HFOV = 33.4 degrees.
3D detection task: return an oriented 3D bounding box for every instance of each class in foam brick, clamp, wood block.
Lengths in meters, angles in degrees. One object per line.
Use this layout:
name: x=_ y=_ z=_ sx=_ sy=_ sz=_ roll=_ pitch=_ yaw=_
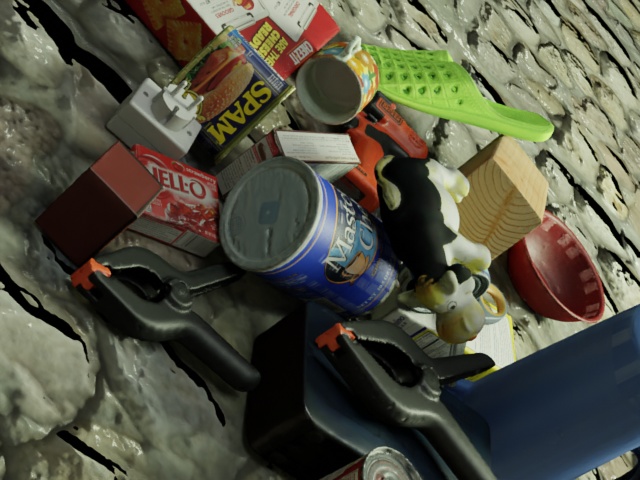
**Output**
foam brick: x=-0.168 y=-0.027 z=0.813 sx=0.051 sy=0.078 sz=0.053 roll=46 pitch=32 yaw=-11
clamp: x=-0.113 y=0.058 z=0.838 sx=0.171 sy=0.039 sz=0.120 roll=13 pitch=44 yaw=-43
clamp: x=0.084 y=0.119 z=0.892 sx=0.209 sy=0.036 sz=0.164 roll=37 pitch=34 yaw=-22
wood block: x=0.199 y=-0.051 z=1.227 sx=0.090 sy=0.091 sz=0.206 roll=51 pitch=19 yaw=-2

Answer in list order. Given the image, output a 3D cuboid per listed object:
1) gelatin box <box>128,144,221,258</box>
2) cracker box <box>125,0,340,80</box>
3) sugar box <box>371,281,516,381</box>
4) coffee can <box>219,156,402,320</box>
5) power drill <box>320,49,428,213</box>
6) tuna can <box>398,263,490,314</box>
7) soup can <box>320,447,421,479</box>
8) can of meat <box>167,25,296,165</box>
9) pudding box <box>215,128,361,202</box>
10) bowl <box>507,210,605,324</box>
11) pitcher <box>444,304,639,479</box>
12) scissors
gelatin box: x=-0.127 y=-0.034 z=0.910 sx=0.089 sy=0.030 sz=0.073 roll=23 pitch=44 yaw=-38
cracker box: x=-0.102 y=-0.247 z=1.078 sx=0.213 sy=0.072 sz=0.164 roll=49 pitch=44 yaw=-8
sugar box: x=0.128 y=0.084 z=1.105 sx=0.176 sy=0.048 sz=0.093 roll=31 pitch=40 yaw=-25
coffee can: x=-0.006 y=0.001 z=0.936 sx=0.140 sy=0.103 sz=0.103 roll=33 pitch=37 yaw=-50
power drill: x=0.027 y=-0.114 z=1.146 sx=0.184 sy=0.057 sz=0.187 roll=41 pitch=36 yaw=-8
tuna can: x=0.118 y=0.038 z=1.018 sx=0.086 sy=0.086 sz=0.034 roll=16 pitch=50 yaw=-43
soup can: x=0.022 y=0.208 z=0.811 sx=0.068 sy=0.102 sz=0.068 roll=31 pitch=39 yaw=-30
can of meat: x=-0.087 y=-0.135 z=0.985 sx=0.084 sy=0.102 sz=0.057 roll=46 pitch=8 yaw=-6
pudding box: x=-0.030 y=-0.065 z=1.003 sx=0.113 sy=0.090 sz=0.039 roll=-6 pitch=66 yaw=-52
bowl: x=0.281 y=0.042 z=1.319 sx=0.162 sy=0.055 sz=0.162 roll=31 pitch=40 yaw=-31
pitcher: x=0.245 y=0.162 z=0.996 sx=0.149 sy=0.243 sz=0.145 roll=17 pitch=51 yaw=-35
scissors: x=0.157 y=0.090 z=1.074 sx=0.096 sy=0.016 sz=0.201 roll=33 pitch=36 yaw=-25
